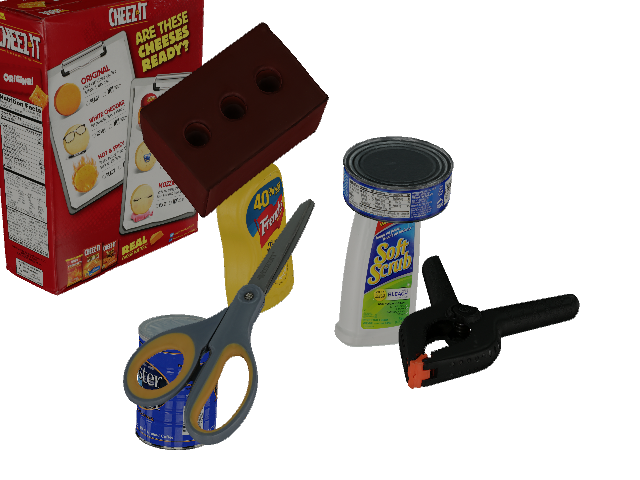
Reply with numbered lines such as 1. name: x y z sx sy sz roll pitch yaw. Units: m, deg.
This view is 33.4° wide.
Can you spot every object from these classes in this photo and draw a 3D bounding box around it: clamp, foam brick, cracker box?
1. clamp: 0.127 0.075 1.009 0.165 0.036 0.209 19 32 33
2. foam brick: -0.044 -0.059 0.530 0.078 0.053 0.051 -39 -5 -12
3. cracker box: -0.170 -0.087 0.832 0.072 0.214 0.163 20 29 31

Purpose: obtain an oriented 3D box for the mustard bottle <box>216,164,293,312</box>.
1. mustard bottle: -0.071 -0.026 1.120 0.058 0.192 0.096 7 26 28

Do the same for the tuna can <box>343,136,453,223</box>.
1. tuna can: 0.060 -0.048 0.835 0.086 0.034 0.086 0 32 0

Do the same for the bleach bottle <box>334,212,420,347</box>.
1. bleach bottle: 0.074 0.004 1.338 0.102 0.251 0.068 -3 16 -19

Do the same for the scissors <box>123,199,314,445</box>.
1. scissors: -0.068 0.044 0.717 0.096 0.201 0.016 5 -39 9

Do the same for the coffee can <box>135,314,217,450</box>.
1. coffee can: -0.177 0.175 1.332 0.103 0.140 0.103 4 16 -1
